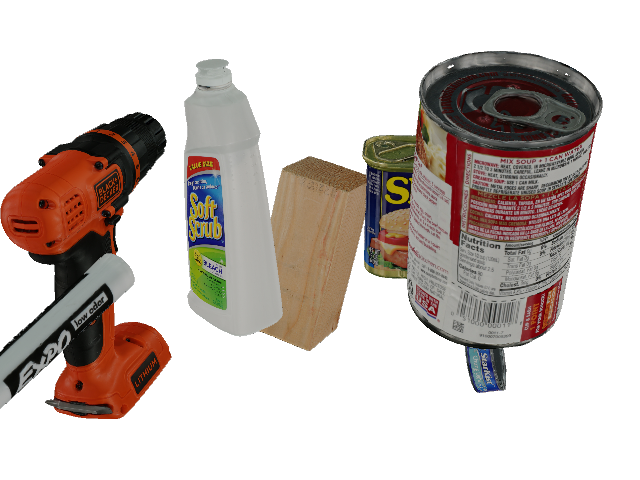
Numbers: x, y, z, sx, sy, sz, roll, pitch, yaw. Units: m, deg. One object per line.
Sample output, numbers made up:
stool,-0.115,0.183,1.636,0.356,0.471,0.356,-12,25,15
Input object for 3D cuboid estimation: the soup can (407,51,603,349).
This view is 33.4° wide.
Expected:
soup can,0.071,-0.015,0.428,0.068,0.102,0.068,0,38,0

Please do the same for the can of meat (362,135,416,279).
can of meat,0.078,-0.022,0.717,0.102,0.084,0.057,2,25,4

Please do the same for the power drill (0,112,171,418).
power drill,-0.151,0.016,0.754,0.057,0.188,0.184,3,25,19

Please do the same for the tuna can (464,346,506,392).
tuna can,0.199,0.140,1.290,0.034,0.086,0.086,-9,-3,17

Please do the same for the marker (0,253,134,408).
marker,-0.122,0.048,0.443,0.020,0.020,0.121,0,35,40

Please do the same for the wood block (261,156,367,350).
wood block,-0.013,0.014,1.295,0.090,0.206,0.090,20,22,17

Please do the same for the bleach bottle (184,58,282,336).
bleach bottle,-0.089,-0.042,0.973,0.068,0.251,0.103,-22,31,-31
